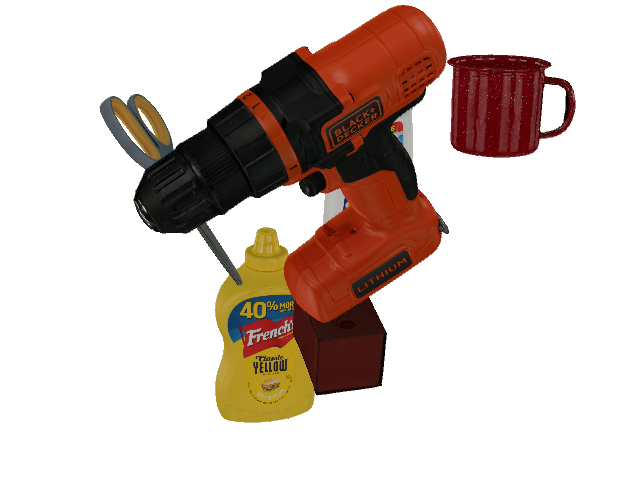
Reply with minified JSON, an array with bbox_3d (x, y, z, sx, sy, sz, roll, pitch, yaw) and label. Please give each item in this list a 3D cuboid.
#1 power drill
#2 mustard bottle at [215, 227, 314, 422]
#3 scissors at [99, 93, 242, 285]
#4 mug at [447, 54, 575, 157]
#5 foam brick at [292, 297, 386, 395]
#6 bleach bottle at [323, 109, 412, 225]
[{"bbox_3d":[-0.002,-0.026,0.613,0.184,0.057,0.187,-32,-31,-7],"label":"power drill"},{"bbox_3d":[-0.052,0.079,1.025,0.096,0.192,0.058,-4,22,-13],"label":"mustard bottle"},{"bbox_3d":[-0.128,-0.055,0.970,0.016,0.201,0.096,-30,25,19],"label":"scissors"},{"bbox_3d":[0.173,-0.123,0.976,0.117,0.081,0.093,4,18,13],"label":"mug"},{"bbox_3d":[0.013,0.069,0.796,0.053,0.051,0.078,-6,33,-13],"label":"foam brick"},{"bbox_3d":[0.049,-0.085,1.154,0.102,0.251,0.068,-3,25,-7],"label":"bleach bottle"}]
